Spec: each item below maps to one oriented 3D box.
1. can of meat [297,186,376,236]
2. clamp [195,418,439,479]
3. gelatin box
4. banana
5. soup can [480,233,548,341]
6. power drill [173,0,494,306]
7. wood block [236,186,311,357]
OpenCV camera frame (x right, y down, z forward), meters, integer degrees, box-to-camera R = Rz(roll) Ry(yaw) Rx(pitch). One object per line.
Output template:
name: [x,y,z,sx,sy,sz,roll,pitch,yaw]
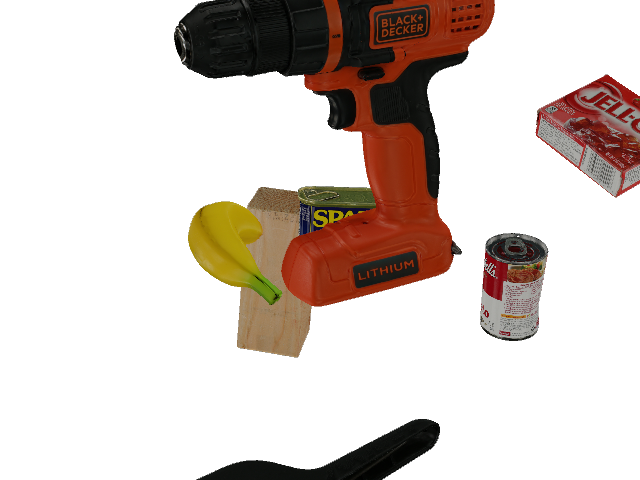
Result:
can of meat: [0.025,-0.009,1.134,0.102,0.084,0.057,2,19,-3]
clamp: [-0.009,0.173,0.702,0.210,0.036,0.164,0,28,7]
gelatin box: [0.217,-0.081,0.796,0.073,0.030,0.089,-27,52,-22]
banana: [-0.070,0.001,0.814,0.037,0.069,0.198,-43,16,7]
soup can: [0.215,0.052,1.189,0.068,0.102,0.068,0,28,0]
power drill: [0.012,-0.058,0.607,0.184,0.188,0.057,-12,30,-20]
wood block: [-0.056,0.042,1.455,0.090,0.206,0.090,9,22,6]
